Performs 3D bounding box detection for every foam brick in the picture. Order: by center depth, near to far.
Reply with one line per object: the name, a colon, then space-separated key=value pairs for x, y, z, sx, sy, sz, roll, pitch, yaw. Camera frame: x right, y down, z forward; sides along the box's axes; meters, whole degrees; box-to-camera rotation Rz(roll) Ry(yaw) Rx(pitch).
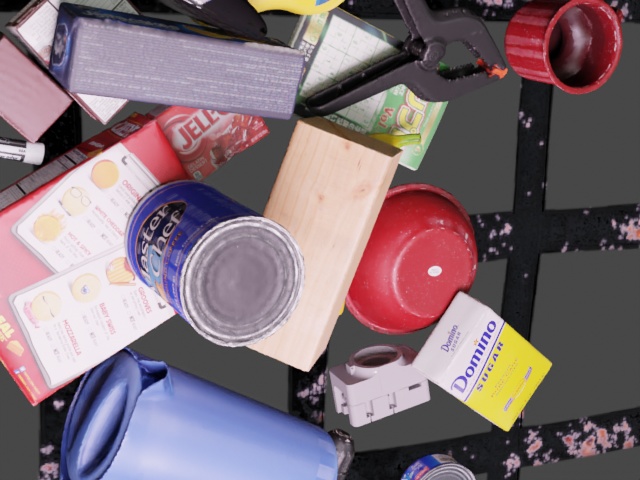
foam brick: x=-0.249 y=-0.125 z=0.871 sx=0.051 sy=0.053 sz=0.078 roll=-48 pitch=118 yaw=-6

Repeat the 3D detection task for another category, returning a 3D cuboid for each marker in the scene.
marker: x=-0.290 y=-0.080 z=0.883 sx=0.120 sy=0.020 sz=0.020 roll=8 pitch=101 yaw=-26

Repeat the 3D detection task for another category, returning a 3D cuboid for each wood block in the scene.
wood block: x=-0.007 y=0.001 z=0.968 sx=0.090 sy=0.090 sz=0.206 roll=22 pitch=102 yaw=8

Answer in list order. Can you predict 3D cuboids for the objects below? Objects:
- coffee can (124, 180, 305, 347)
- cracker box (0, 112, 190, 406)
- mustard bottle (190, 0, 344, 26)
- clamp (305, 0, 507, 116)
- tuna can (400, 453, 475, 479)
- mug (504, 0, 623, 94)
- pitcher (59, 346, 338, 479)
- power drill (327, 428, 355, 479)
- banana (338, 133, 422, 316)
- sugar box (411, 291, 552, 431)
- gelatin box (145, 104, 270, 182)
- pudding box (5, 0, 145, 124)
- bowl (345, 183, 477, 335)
coffee can: x=-0.087 y=0.015 z=0.856 sx=0.102 sy=0.140 sz=0.103 roll=-8 pitch=107 yaw=-25
cracker box: x=-0.203 y=0.013 z=0.921 sx=0.213 sy=0.072 sz=0.164 roll=-34 pitch=117 yaw=-14
mustard bottle: x=-0.024 y=-0.245 z=0.935 sx=0.191 sy=0.058 sz=0.096 roll=-11 pitch=110 yaw=-20
clamp: x=0.088 y=-0.170 z=0.994 sx=0.209 sy=0.036 sz=0.165 roll=14 pitch=112 yaw=-40
tuna can: x=0.127 y=0.278 z=1.166 sx=0.086 sy=0.034 sz=0.086 roll=-7 pitch=107 yaw=-23
mug: x=0.247 y=-0.202 z=1.061 sx=0.117 sy=0.082 sz=0.093 roll=-33 pitch=115 yaw=-13
pitcher: x=-0.112 y=0.201 z=0.992 sx=0.242 sy=0.149 sz=0.145 roll=25 pitch=78 yaw=-31
power drill: x=0.044 y=0.301 z=1.102 sx=0.187 sy=0.057 sz=0.184 roll=24 pitch=101 yaw=-13
banana: x=0.026 y=-0.024 z=1.024 sx=0.069 sy=0.037 sz=0.198 roll=26 pitch=101 yaw=8
sugar box: x=0.171 y=0.129 z=1.107 sx=0.093 sy=0.048 sz=0.176 roll=-57 pitch=141 yaw=-3
gelatin box: x=-0.100 y=-0.104 z=0.958 sx=0.089 sy=0.030 sz=0.073 roll=-36 pitch=116 yaw=-12
pudding box: x=-0.190 y=-0.167 z=0.895 sx=0.090 sy=0.039 sz=0.113 roll=-46 pitch=120 yaw=-8
bowl: x=0.101 y=0.026 z=1.073 sx=0.161 sy=0.055 sz=0.162 roll=-7 pitch=107 yaw=-24
